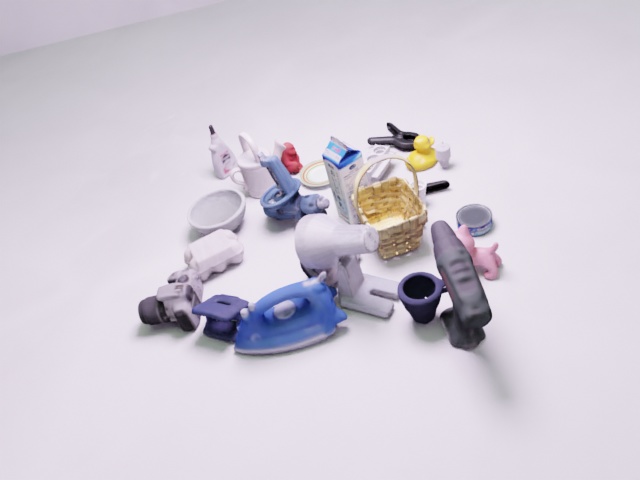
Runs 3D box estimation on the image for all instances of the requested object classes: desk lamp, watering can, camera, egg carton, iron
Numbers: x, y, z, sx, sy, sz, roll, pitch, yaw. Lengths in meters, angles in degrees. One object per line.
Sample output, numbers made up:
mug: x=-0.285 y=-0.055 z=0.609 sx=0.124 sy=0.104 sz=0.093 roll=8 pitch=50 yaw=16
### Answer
desk lamp: x=0.063 y=0.044 z=1.239 sx=0.202 sy=0.214 sz=0.118 roll=11 pitch=48 yaw=28
watering can: x=-0.178 y=-0.226 z=1.627 sx=0.100 sy=0.194 sz=0.173 roll=20 pitch=53 yaw=34
camera: x=-0.356 y=0.140 z=1.357 sx=0.136 sy=0.101 sz=0.143 roll=-11 pitch=42 yaw=6
egg carton: x=-0.271 y=0.036 z=1.466 sx=0.150 sy=0.069 sz=0.107 roll=-29 pitch=43 yaw=-13
iron: x=-0.081 y=0.154 z=1.220 sx=0.258 sy=0.142 sz=0.118 roll=-20 pitch=41 yaw=-3

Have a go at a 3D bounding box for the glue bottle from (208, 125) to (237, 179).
glue bottle: x=-0.305 y=-0.274 z=1.736 sx=0.037 sy=0.173 sz=0.078 roll=17 pitch=52 yaw=33

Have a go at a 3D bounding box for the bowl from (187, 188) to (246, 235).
bowl: x=-0.274 y=-0.063 z=1.571 sx=0.167 sy=0.075 sz=0.167 roll=-9 pitch=42 yaw=9

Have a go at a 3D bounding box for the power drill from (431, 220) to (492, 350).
power drill: x=0.268 y=0.101 z=1.112 sx=0.075 sy=0.209 sz=0.229 roll=-16 pitch=41 yaw=1

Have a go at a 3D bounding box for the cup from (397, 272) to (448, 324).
cup: x=0.224 y=0.124 z=1.189 sx=0.117 sy=0.095 sz=0.091 roll=-15 pitch=41 yaw=2

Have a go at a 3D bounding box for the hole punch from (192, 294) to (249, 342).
hole punch: x=-0.221 y=0.162 z=1.297 sx=0.108 sy=0.091 sz=0.101 roll=9 pitch=47 yaw=26

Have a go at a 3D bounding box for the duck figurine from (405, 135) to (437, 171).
duck figurine: x=0.279 y=-0.247 z=1.582 sx=0.105 sy=0.086 sz=0.077 roll=-30 pitch=43 yaw=-14

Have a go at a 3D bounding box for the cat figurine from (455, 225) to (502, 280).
cat figurine: x=0.328 y=0.020 z=1.250 sx=0.127 sy=0.118 sz=0.067 roll=6 pitch=46 yaw=24

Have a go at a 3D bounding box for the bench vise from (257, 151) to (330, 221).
bench vise: x=-0.072 y=-0.137 z=1.475 sx=0.207 sy=0.220 sz=0.121 roll=-1 pitch=44 yaw=17

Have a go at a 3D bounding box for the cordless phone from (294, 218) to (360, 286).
cordless phone: x=0.012 y=0.005 z=1.319 sx=0.093 sy=0.185 sz=0.148 roll=21 pitch=54 yaw=35

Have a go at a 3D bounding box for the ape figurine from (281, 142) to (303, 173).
ape figurine: x=-0.088 y=-0.248 z=1.699 sx=0.076 sy=0.092 sz=0.078 roll=3 pitch=45 yaw=21
